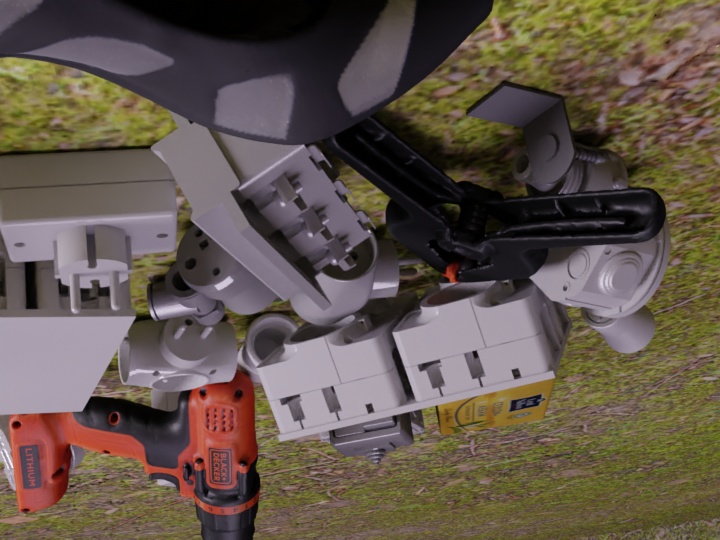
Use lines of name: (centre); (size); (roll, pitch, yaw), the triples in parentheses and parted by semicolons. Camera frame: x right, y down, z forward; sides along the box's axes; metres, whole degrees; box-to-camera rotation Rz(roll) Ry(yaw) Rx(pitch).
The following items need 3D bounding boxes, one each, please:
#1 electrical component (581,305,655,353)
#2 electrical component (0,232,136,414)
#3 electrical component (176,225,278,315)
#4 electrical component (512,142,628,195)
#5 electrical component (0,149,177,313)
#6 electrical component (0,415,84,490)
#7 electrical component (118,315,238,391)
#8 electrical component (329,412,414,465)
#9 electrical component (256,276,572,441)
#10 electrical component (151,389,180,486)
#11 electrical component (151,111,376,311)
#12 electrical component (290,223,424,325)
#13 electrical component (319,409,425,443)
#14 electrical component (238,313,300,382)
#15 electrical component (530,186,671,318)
electrical component: (0.202, 0.037, 0.853); (0.044, 0.044, 0.065); (-20, 152, 28)
electrical component: (-0.207, 0.032, 0.643); (0.105, 0.060, 0.186); (1, 157, -24)
electrical component: (-0.076, -0.002, 0.630); (0.045, 0.045, 0.055); (-16, 158, 17)
electrical component: (0.111, -0.049, 0.586); (0.062, 0.048, 0.048); (15, 149, -33)
electrical component: (-0.132, -0.015, 0.530); (0.083, 0.075, 0.047); (-4, 159, -12)
electrical component: (-0.272, 0.149, 0.911); (0.057, 0.078, 0.058); (-21, 171, -33)
electrical component: (-0.124, 0.053, 0.753); (0.077, 0.044, 0.079); (1, 157, -23)
electrical component: (0.005, 0.112, 0.886); (0.062, 0.096, 0.061); (-12, 159, 9)
electrical component: (0.037, 0.046, 0.712); (0.186, 0.060, 0.105); (-16, -170, 20)
electrical component: (-0.131, 0.134, 0.908); (0.076, 0.083, 0.047); (-20, 156, 27)
electrical component: (-0.041, -0.036, 0.525); (0.063, 0.078, 0.121); (-34, 156, 3)
electrical component: (0.000, 0.000, 0.668); (0.079, 0.043, 0.077); (-4, 159, -14)
electrical component: (0.002, 0.121, 0.959); (0.096, 0.061, 0.062); (-15, 158, 15)
electrical component: (-0.070, 0.061, 0.805); (0.044, 0.044, 0.065); (-2, 163, -18)
electrical component: (0.140, -0.014, 0.640); (0.051, 0.080, 0.080); (11, 152, -30)
